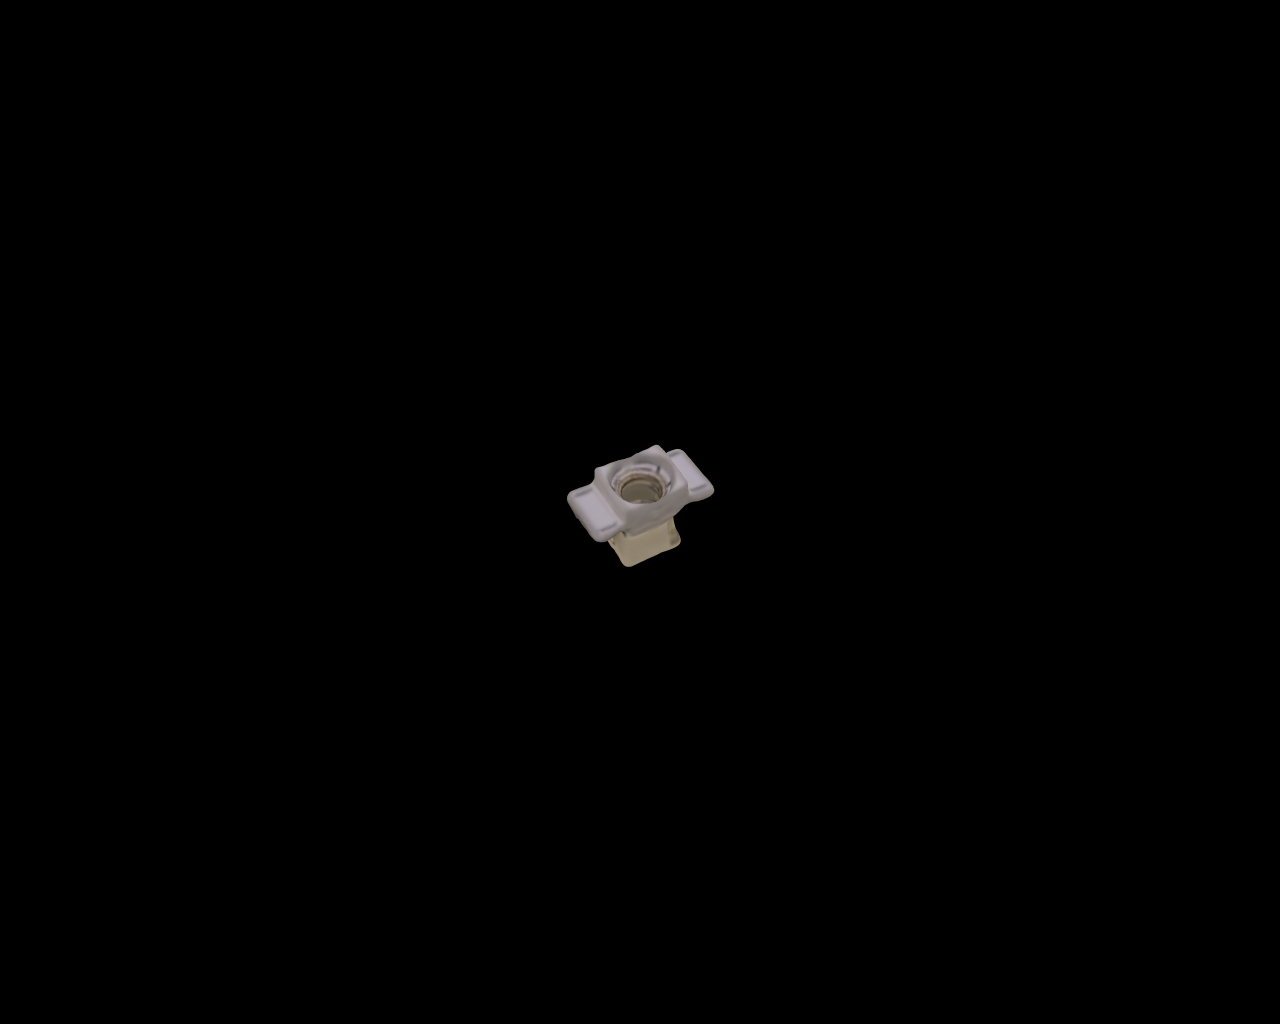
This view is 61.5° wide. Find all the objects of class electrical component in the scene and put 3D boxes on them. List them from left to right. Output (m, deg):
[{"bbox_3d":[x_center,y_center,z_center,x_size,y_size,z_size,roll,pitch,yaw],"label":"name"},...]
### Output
[{"bbox_3d":[0.001,-0.003,0.650,0.081,0.042,0.063,-22,-38,-18],"label":"electrical component"}]
